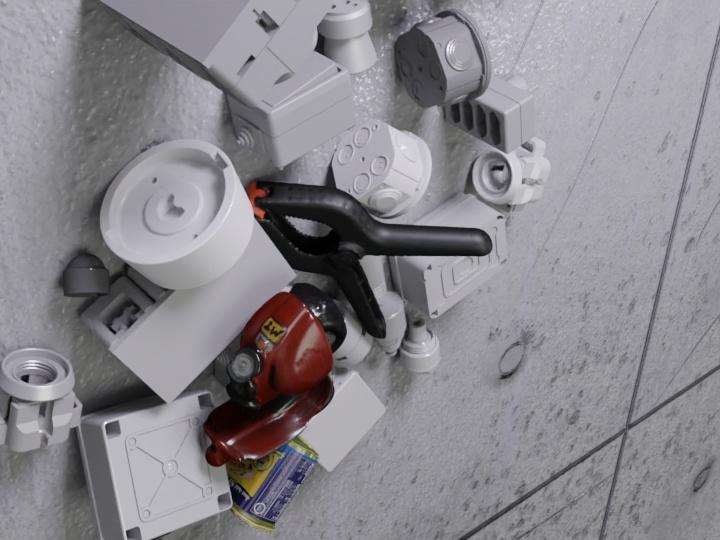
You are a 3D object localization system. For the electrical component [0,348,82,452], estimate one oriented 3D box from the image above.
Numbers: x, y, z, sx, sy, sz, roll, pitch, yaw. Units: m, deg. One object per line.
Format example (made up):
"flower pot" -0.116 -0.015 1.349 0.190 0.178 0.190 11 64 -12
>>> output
"electrical component" -0.250 0.097 0.819 0.078 0.058 0.057 -9 126 -41

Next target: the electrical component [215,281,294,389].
"electrical component" -0.085 0.064 0.970 0.100 0.048 0.099 -23 132 -34

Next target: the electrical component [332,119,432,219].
"electrical component" 0.018 -0.088 0.940 0.051 0.080 0.080 22 101 -45

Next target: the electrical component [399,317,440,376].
"electrical component" 0.062 0.078 1.137 0.043 0.043 0.062 -31 135 -26

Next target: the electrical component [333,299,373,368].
"electrical component" -0.022 0.059 1.028 0.055 0.055 0.047 -53 138 -2

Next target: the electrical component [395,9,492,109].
"electrical component" 0.072 -0.180 0.927 0.051 0.080 0.080 -24 133 -25

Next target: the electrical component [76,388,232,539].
"electrical component" -0.174 0.165 0.912 0.109 0.056 0.108 -13 95 -40

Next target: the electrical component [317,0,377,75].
"electrical component" -0.011 -0.190 0.861 0.045 0.045 0.055 -32 136 -25

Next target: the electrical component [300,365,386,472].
"electrical component" -0.033 0.142 1.082 0.099 0.048 0.099 -47 141 -10

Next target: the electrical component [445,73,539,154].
"electrical component" 0.133 -0.159 1.002 0.076 0.083 0.047 -34 137 -24

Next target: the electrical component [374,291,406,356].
"electrical component" 0.027 0.057 1.087 0.040 0.040 0.078 -34 138 -24

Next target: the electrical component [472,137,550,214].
"electrical component" 0.151 -0.096 1.088 0.057 0.058 0.078 -8 123 -45

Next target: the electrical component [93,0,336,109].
"electrical component" -0.097 -0.176 0.698 0.089 0.150 0.062 -53 141 -1

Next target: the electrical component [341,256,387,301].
"electrical component" 0.000 0.000 1.015 0.043 0.043 0.081 -35 138 -23

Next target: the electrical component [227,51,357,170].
"electrical component" -0.059 -0.129 0.843 0.096 0.062 0.061 -33 137 -24

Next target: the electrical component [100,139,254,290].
"electrical component" -0.132 -0.037 0.805 0.108 0.108 0.060 -46 147 -10

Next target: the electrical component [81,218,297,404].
"electrical component" -0.139 0.019 0.871 0.150 0.062 0.089 -46 141 -11

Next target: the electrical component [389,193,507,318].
"electrical component" 0.088 -0.016 1.082 0.113 0.057 0.078 -35 138 -23
